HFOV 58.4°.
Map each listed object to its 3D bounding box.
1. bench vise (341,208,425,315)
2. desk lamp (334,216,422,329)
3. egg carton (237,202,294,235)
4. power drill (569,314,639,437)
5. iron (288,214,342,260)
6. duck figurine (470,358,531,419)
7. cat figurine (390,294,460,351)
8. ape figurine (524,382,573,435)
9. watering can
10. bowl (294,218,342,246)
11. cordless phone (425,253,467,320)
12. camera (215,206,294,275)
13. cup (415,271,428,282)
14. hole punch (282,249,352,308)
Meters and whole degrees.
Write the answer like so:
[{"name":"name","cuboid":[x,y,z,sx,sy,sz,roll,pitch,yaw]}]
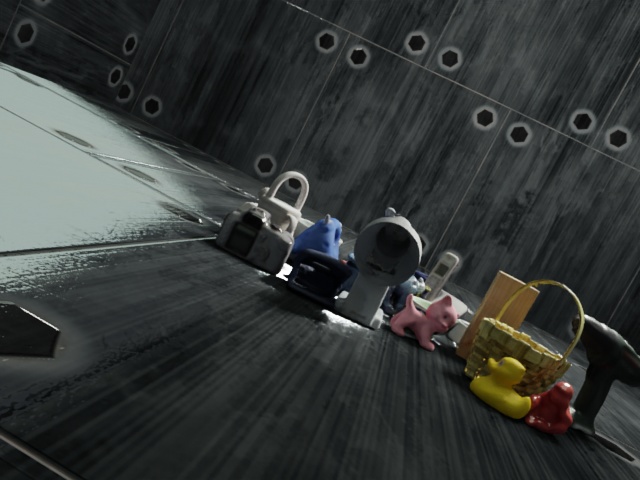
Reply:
[{"name":"bench vise","cuboid":[0.156,0.046,1.315,0.208,0.220,0.121,23,8,-37]},{"name":"desk lamp","cuboid":[0.111,0.053,1.088,0.118,0.213,0.203,28,6,5]},{"name":"egg carton","cuboid":[-0.141,-0.043,1.486,0.150,0.069,0.107,29,6,18]},{"name":"power drill","cuboid":[0.539,0.272,1.134,0.230,0.208,0.075,24,7,-24]},{"name":"iron","cuboid":[0.013,0.005,1.411,0.118,0.141,0.259,28,6,11]},{"name":"duck figurine","cuboid":[0.320,0.246,0.982,0.104,0.086,0.078,32,8,40]},{"name":"cat figurine","cuboid":[0.222,0.156,1.167,0.128,0.118,0.067,26,6,-7]},{"name":"ape figurine","cuboid":[0.398,0.284,0.979,0.077,0.092,0.076,32,8,37]},{"name":"watering can","cuboid":[-0.098,-0.067,1.288,0.172,0.194,0.101,31,7,32]},{"name":"bowl","cuboid":[-0.024,-0.002,1.631,0.167,0.075,0.167,27,6,-3]},{"name":"cordless phone","cuboid":[0.332,0.133,1.509,0.147,0.185,0.094,32,8,40]},{"name":"camera","cuboid":[-0.121,-0.011,1.161,0.143,0.101,0.137,27,6,-1]},{"name":"cup","cuboid":[0.275,0.141,1.630,0.118,0.095,0.091,27,6,-1]},{"name":"hole punch","cuboid":[-0.005,0.063,1.088,0.109,0.091,0.101,26,6,-10]}]
